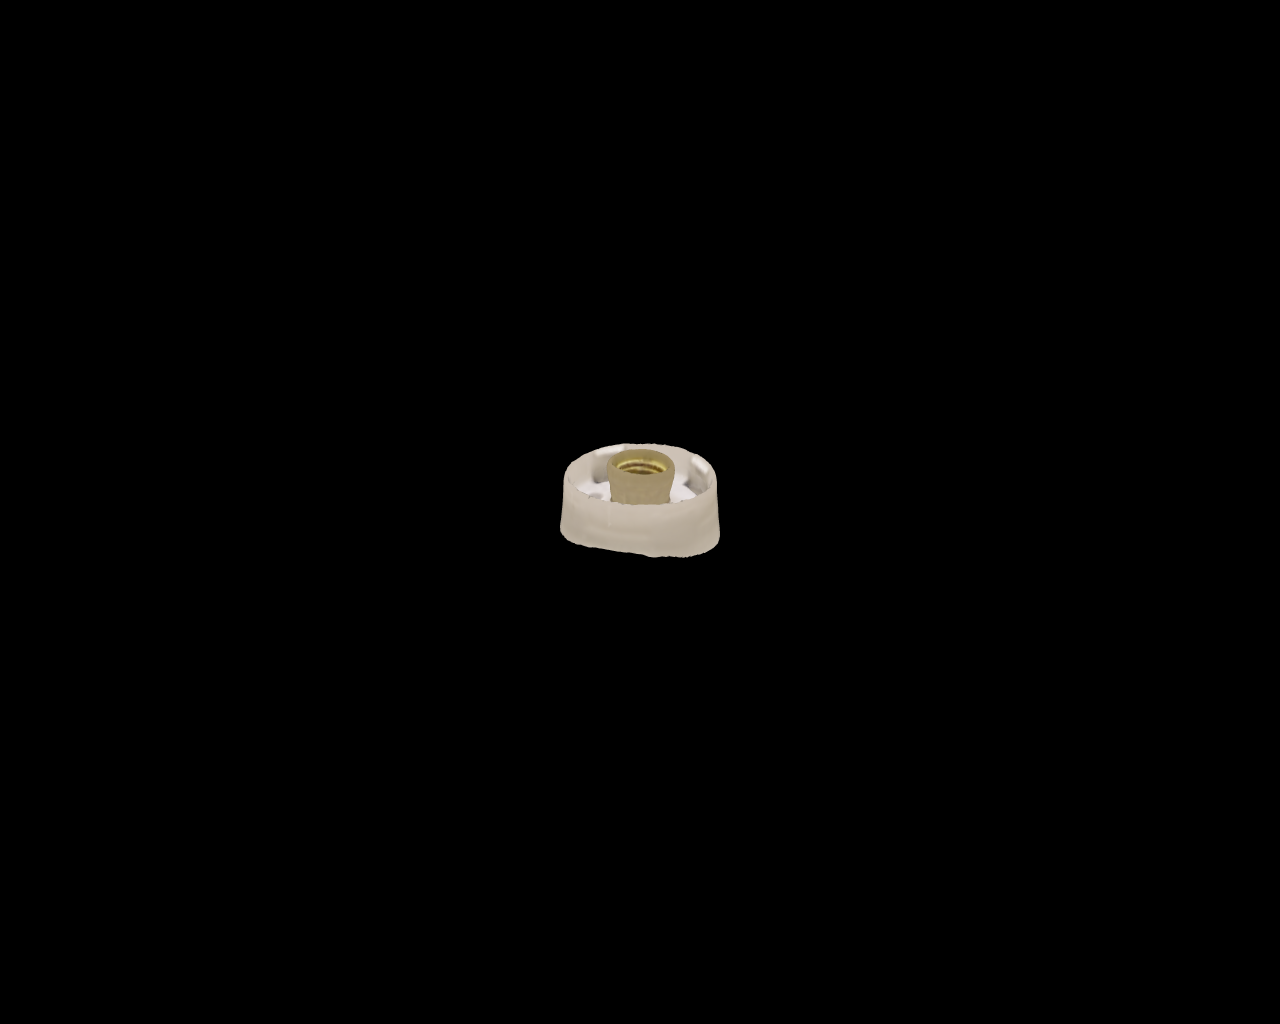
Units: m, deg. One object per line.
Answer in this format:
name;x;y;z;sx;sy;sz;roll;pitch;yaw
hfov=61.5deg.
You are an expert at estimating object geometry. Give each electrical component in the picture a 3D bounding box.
electrical component;0.001;-0.003;0.650;0.099;0.064;0.099;0;27;0
